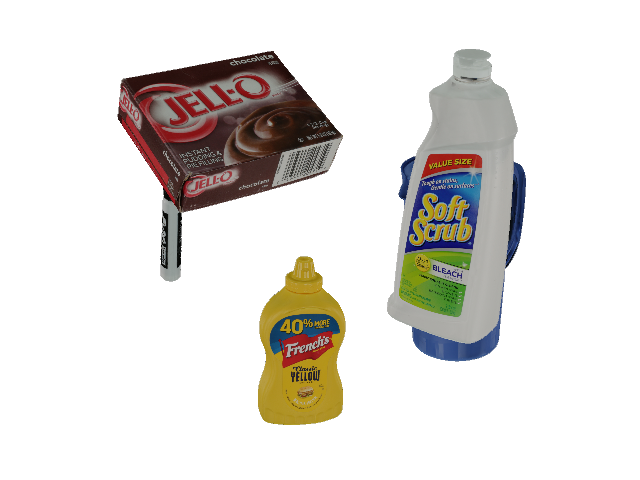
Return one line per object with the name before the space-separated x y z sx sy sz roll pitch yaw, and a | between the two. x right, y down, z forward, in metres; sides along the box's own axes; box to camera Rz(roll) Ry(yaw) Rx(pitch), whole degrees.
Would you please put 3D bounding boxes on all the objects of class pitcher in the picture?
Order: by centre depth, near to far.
pitcher | 0.174 0.016 1.303 0.149 0.243 0.145 1 23 9

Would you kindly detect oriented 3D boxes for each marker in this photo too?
marker | -0.133 -0.014 0.954 0.020 0.121 0.020 5 39 -4

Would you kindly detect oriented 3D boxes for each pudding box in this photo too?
pudding box | -0.057 -0.071 0.667 0.113 0.090 0.039 -16 -35 -32

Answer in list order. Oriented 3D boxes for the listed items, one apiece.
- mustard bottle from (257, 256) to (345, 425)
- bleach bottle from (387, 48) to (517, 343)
mustard bottle | -0.020 0.110 1.194 0.096 0.192 0.058 -2 19 -11
bleach bottle | 0.114 -0.040 0.913 0.103 0.251 0.067 19 33 32
